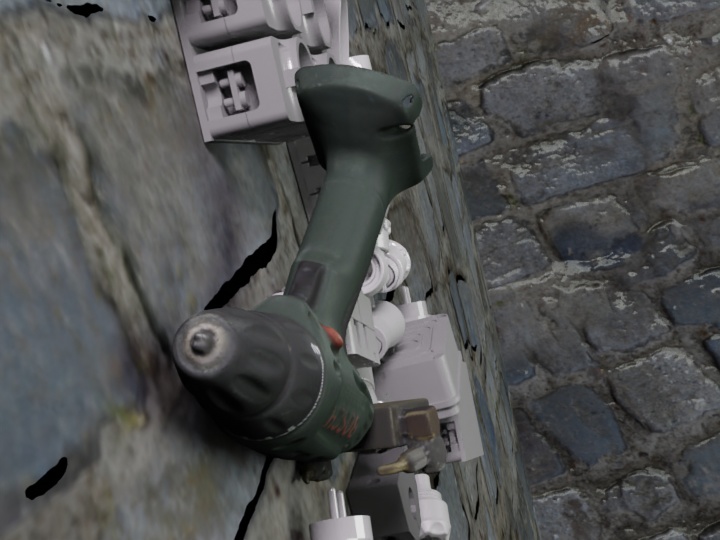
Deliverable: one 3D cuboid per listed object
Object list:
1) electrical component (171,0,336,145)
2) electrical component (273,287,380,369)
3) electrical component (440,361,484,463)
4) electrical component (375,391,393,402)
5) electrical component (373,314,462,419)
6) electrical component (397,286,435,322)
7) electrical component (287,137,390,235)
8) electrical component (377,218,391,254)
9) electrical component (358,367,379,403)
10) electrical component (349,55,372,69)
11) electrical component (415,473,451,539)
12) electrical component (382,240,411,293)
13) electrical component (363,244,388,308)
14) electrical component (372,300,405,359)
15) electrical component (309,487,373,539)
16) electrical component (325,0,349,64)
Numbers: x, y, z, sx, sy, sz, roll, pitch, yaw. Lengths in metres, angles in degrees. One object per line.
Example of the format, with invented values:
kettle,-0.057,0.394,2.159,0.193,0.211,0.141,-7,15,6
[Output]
electrical component,-0.058,-0.140,0.700,0.186,0.060,0.105,-35,112,-79
electrical component,-0.022,0.037,0.718,0.089,0.050,0.055,40,40,-75
electrical component,0.083,0.151,1.136,0.186,0.060,0.105,34,45,-76
electrical component,0.014,0.118,0.856,0.046,0.040,0.040,-60,137,-83
electrical component,0.050,0.092,0.977,0.113,0.078,0.057,-72,146,-71
electrical component,0.053,0.053,1.108,0.138,0.052,0.073,15,63,-79
electrical component,-0.008,-0.087,0.907,0.150,0.062,0.089,-72,148,-71
electrical component,0.005,-0.016,0.952,0.048,0.048,0.062,42,44,-73
electrical component,-0.006,0.091,0.775,0.044,0.044,0.065,67,10,-48
electrical component,-0.001,-0.176,1.104,0.079,0.044,0.077,-34,112,-80
electrical component,0.058,0.216,0.971,0.043,0.043,0.062,64,15,-53
electrical component,0.020,0.002,1.017,0.062,0.048,0.048,-59,137,-66
electrical component,0.000,0.000,0.902,0.055,0.048,0.066,8,70,-87
electrical component,0.011,0.055,0.913,0.065,0.044,0.044,-46,123,-72
electrical component,-0.009,0.165,0.630,0.138,0.052,0.073,51,28,-69
electrical component,-0.031,-0.177,0.877,0.099,0.064,0.099,-12,90,-80
